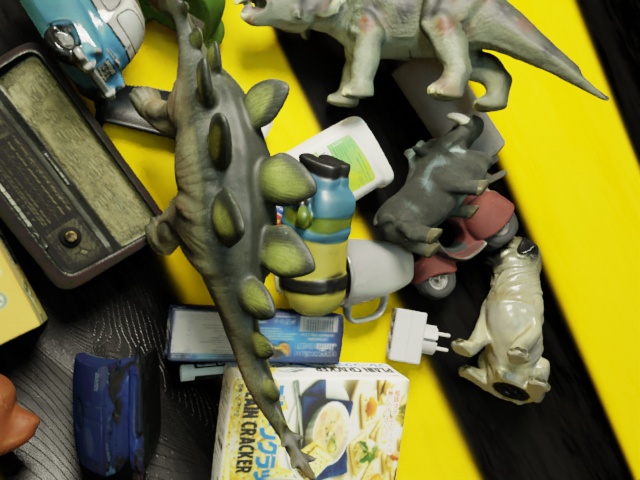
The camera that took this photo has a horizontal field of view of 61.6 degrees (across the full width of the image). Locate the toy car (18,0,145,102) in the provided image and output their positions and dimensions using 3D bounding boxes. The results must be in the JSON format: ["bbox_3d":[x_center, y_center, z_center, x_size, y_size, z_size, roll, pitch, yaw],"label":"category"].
[{"bbox_3d":[-0.232,-0.224,0.538,0.103,0.109,0.162,-35,69,-9],"label":"toy car"}]

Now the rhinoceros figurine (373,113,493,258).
[{"bbox_3d":[0.143,-0.069,0.654,0.112,0.073,0.190,35,79,21],"label":"rhinoceros figurine"}]

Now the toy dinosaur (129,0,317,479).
[{"bbox_3d":[-0.088,-0.025,0.495,0.105,0.199,0.471,-15,93,-31],"label":"toy dinosaur"}]

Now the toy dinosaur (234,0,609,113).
[{"bbox_3d":[0.115,-0.250,0.618,0.405,0.131,0.192,5,98,11],"label":"toy dinosaur"}]

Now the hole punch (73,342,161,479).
[{"bbox_3d":[-0.215,0.172,0.553,0.092,0.116,0.142,2,87,-12],"label":"hole punch"}]

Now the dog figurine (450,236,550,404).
[{"bbox_3d":[0.275,0.110,0.747,0.190,0.121,0.172,-59,143,-31],"label":"dog figurine"}]

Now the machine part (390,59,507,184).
[{"bbox_3d":[0.172,-0.178,0.724,0.079,0.079,0.243,-40,102,-17],"label":"machine part"}]

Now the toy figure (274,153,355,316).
[{"bbox_3d":[-0.004,-0.001,0.594,0.082,0.089,0.180,1,114,-24],"label":"toy figure"}]

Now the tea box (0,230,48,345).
[{"bbox_3d":[-0.357,0.030,0.529,0.098,0.068,0.169,-29,97,-18],"label":"tea box"}]

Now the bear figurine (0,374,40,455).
[{"bbox_3d":[-0.312,0.219,0.514,0.132,0.120,0.196,17,77,-22],"label":"bear figurine"}]

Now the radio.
[{"bbox_3d":[-0.277,-0.068,0.558,0.131,0.073,0.229,-37,100,-17],"label":"radio"}]

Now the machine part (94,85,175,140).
[{"bbox_3d":[-0.186,-0.142,0.615,0.139,0.039,0.084,12,89,-20],"label":"machine part"}]

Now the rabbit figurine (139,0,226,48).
[{"bbox_3d":[-0.140,-0.327,0.594,0.121,0.159,0.170,21,65,-8],"label":"rabbit figurine"}]

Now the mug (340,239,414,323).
[{"bbox_3d":[0.066,0.047,0.676,0.107,0.081,0.109,-9,94,-26],"label":"mug"}]

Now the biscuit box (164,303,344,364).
[{"bbox_3d":[-0.075,0.110,0.629,0.203,0.063,0.059,6,85,-20],"label":"biscuit box"}]

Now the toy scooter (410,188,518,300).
[{"bbox_3d":[0.174,-0.021,0.721,0.184,0.075,0.135,-40,99,-12],"label":"toy scooter"}]
